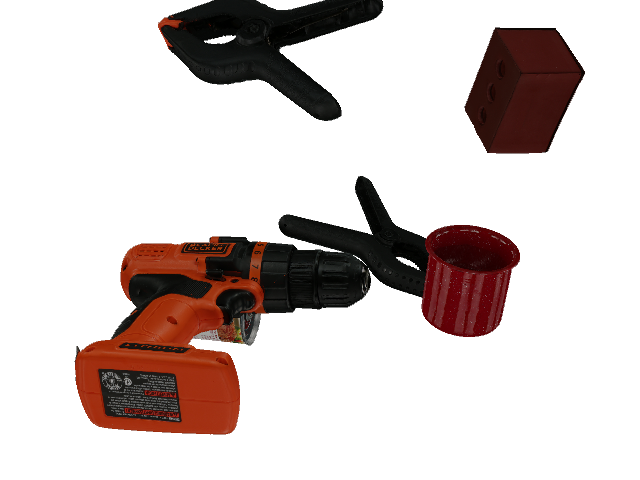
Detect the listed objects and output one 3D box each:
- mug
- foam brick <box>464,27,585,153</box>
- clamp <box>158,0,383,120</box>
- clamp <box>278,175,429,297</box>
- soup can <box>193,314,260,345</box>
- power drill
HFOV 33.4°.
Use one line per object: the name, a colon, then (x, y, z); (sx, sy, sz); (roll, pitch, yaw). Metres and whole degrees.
mug: (0.141, 0.036, 1.069); (0.093, 0.081, 0.117); (-6, 32, -19)
foam brick: (0.145, -0.107, 0.768); (0.051, 0.053, 0.078); (-5, -41, -19)
clamp: (-0.038, -0.157, 0.815); (0.172, 0.120, 0.039); (19, -33, 21)
clamp: (0.064, 0.007, 1.243); (0.164, 0.036, 0.210); (-23, 53, -40)
soup can: (-0.112, 0.060, 0.995); (0.102, 0.068, 0.068); (4, 1, 10)
power drill: (-0.068, 0.056, 0.717); (0.184, 0.057, 0.187); (0, 24, 12)
